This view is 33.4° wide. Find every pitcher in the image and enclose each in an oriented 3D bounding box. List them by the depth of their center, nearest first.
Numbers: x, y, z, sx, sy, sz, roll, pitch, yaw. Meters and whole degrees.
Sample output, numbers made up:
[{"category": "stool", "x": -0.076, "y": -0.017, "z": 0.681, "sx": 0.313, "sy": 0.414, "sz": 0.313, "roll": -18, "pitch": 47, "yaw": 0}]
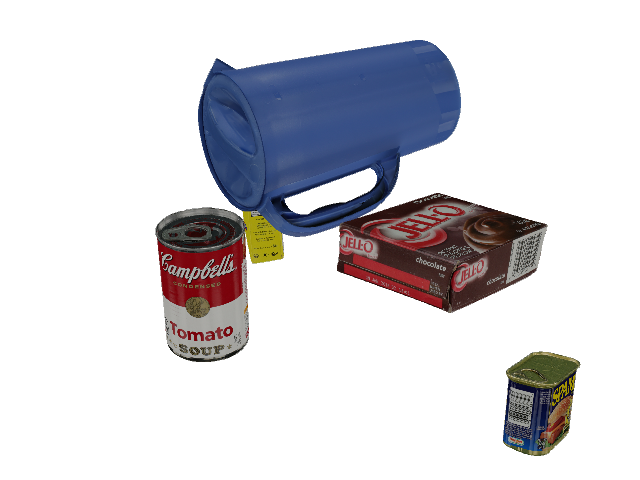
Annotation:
[{"category": "pitcher", "x": 0.017, "y": -0.111, "z": 1.033, "sx": 0.242, "sy": 0.149, "sz": 0.145, "roll": -17, "pitch": 29, "yaw": -27}]

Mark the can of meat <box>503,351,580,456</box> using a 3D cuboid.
[{"category": "can of meat", "x": 0.239, "y": 0.177, "z": 1.160, "sx": 0.058, "sy": 0.084, "sz": 0.101, "roll": 12, "pitch": 16, "yaw": 31}]

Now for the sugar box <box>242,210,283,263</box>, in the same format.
[{"category": "sugar box", "x": -0.075, "y": -0.071, "z": 1.293, "sx": 0.048, "sy": 0.176, "sz": 0.093, "roll": -9, "pitch": 25, "yaw": -6}]

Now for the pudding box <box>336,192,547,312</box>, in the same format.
[{"category": "pudding box", "x": 0.079, "y": 0.005, "z": 0.692, "sx": 0.090, "sy": 0.039, "sz": 0.113, "roll": 20, "pitch": 23, "yaw": 36}]

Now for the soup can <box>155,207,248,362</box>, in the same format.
[{"category": "soup can", "x": -0.091, "y": 0.034, "z": 0.830, "sx": 0.068, "sy": 0.102, "sz": 0.068, "roll": 0, "pitch": 28, "yaw": 0}]
